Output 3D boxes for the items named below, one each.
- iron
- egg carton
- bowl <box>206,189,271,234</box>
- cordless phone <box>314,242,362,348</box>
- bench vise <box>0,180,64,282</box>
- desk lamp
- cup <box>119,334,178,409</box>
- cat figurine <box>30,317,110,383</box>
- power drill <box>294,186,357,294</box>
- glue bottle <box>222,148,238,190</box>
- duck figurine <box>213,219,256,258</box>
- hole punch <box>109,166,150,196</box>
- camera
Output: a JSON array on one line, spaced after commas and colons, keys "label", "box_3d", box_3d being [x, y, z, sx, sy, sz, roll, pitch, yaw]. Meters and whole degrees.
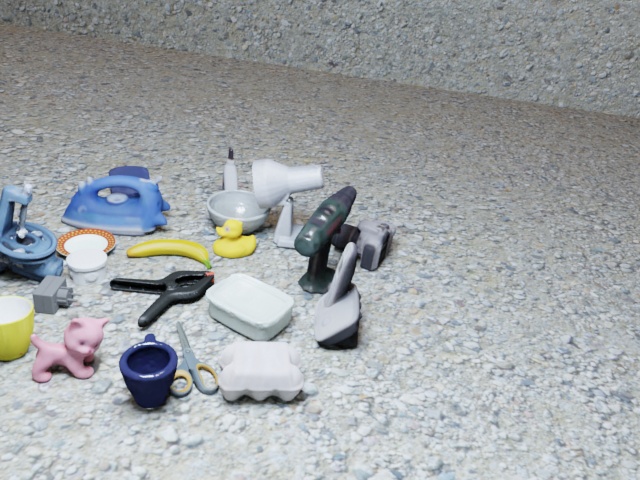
[{"label": "iron", "box_3d": [-0.502, -0.099, 1.398, 0.258, 0.141, 0.118, 2, 31, -11]}, {"label": "egg carton", "box_3d": [-0.104, 0.231, 1.008, 0.150, 0.069, 0.107, 2, 31, -10]}, {"label": "bowl", "box_3d": [-0.210, -0.063, 1.475, 0.167, 0.075, 0.167, 6, 30, -3]}, {"label": "cordless phone", "box_3d": [0.043, 0.108, 1.138, 0.094, 0.185, 0.147, 5, 30, -6]}, {"label": "bench vise", "box_3d": [-0.632, -0.014, 1.144, 0.208, 0.220, 0.121, -2, 32, -16]}, {"label": "desk lamp", "box_3d": [-0.072, -0.095, 1.426, 0.203, 0.213, 0.118, 7, 30, -2]}, {"label": "cup", "box_3d": [-0.284, 0.222, 0.954, 0.092, 0.095, 0.117, -1, 32, -16]}, {"label": "cat figurine", "box_3d": [-0.425, 0.175, 0.977, 0.128, 0.118, 0.067, -3, 32, -18]}, {"label": "power drill", "box_3d": [0.012, 0.005, 1.283, 0.075, 0.208, 0.230, 19, 32, 19]}, {"label": "glue bottle", "box_3d": [-0.243, -0.166, 1.545, 0.037, 0.173, 0.078, -5, 33, -21]}, {"label": "duck figurine", "box_3d": [-0.204, -0.009, 1.375, 0.105, 0.086, 0.077, -1, 31, -15]}, {"label": "hole punch", "box_3d": [-0.498, -0.139, 1.517, 0.109, 0.091, 0.100, -7, 34, -25]}, {"label": "camera", "box_3d": [0.107, -0.010, 1.439, 0.136, 0.101, 0.143, 19, 32, 17]}]
